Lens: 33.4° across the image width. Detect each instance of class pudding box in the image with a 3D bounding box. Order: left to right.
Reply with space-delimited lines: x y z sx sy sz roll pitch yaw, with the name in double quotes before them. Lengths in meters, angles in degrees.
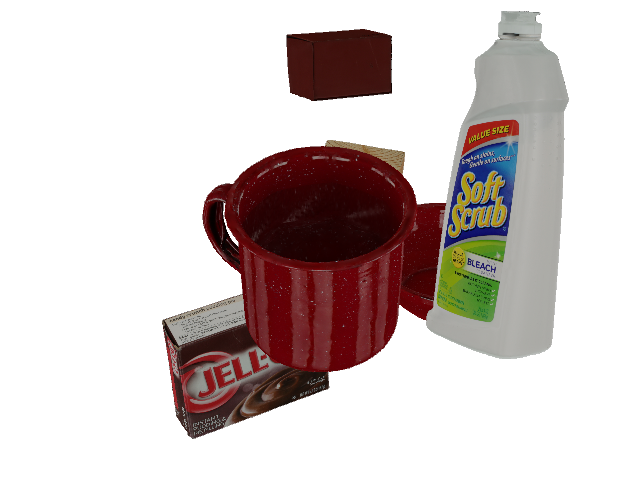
"pudding box" -0.051 0.081 0.756 0.113 0.090 0.039 -19 42 -20

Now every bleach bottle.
"bleach bottle" 0.135 -0.044 0.802 0.067 0.251 0.103 -7 16 -34

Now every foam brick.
"foam brick" 0.017 -0.151 0.918 0.078 0.051 0.053 -9 20 -24

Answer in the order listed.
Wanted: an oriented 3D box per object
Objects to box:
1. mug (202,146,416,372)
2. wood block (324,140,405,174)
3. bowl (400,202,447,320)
"mug" -0.010 0.008 0.544 0.117 0.081 0.093 19 46 21
"wood block" 0.034 0.005 1.188 0.090 0.206 0.090 10 27 7
"bowl" 0.120 0.030 0.991 0.162 0.055 0.162 2 35 -1
